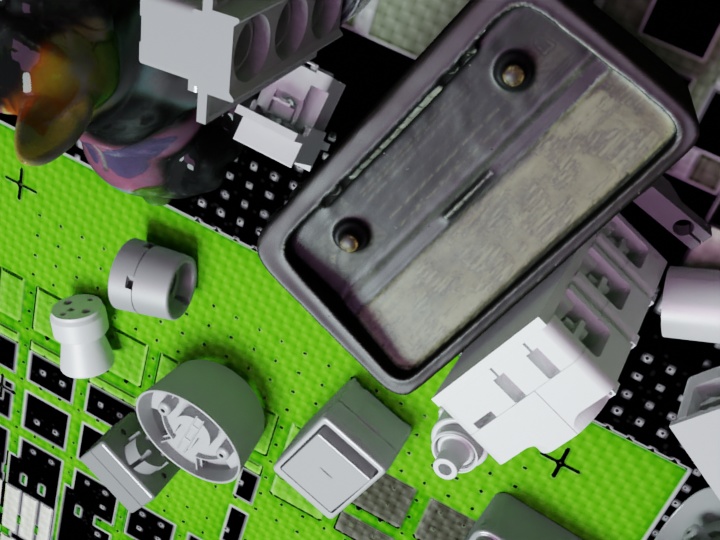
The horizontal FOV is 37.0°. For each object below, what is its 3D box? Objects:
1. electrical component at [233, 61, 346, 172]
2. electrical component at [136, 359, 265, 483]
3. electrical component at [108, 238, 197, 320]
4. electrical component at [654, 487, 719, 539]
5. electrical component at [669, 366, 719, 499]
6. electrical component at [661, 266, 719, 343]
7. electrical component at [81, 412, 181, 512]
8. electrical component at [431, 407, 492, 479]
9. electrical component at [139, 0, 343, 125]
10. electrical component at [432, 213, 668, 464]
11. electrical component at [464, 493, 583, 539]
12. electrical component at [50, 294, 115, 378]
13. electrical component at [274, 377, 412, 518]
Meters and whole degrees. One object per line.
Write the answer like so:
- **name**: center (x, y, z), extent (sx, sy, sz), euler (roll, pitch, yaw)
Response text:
- **electrical component**: center (-0.042, -0.100, 0.674), extent (0.042, 0.081, 0.063), euler (26, 98, 10)
- **electrical component**: center (-0.127, 0.121, 0.850), extent (0.099, 0.064, 0.099), euler (12, 123, 20)
- **electrical component**: center (-0.154, 0.008, 0.805), extent (0.047, 0.055, 0.055), euler (14, 123, 14)
- **electrical component**: center (0.221, 0.197, 0.701), extent (0.064, 0.099, 0.099), euler (42, 128, -9)
- **electrical component**: center (0.288, 0.133, 0.651), extent (0.105, 0.060, 0.186), euler (-29, 102, 36)
- **electrical component**: center (0.222, 0.023, 0.630), extent (0.081, 0.043, 0.043), euler (6, 120, 24)
- **electrical component**: center (-0.183, 0.156, 0.910), extent (0.065, 0.047, 0.077), euler (49, 127, -6)
- **electrical component**: center (0.070, 0.121, 0.752), extent (0.048, 0.062, 0.048), euler (12, 122, 20)
- **electrical component**: center (-0.062, -0.140, 0.584), extent (0.063, 0.121, 0.078), euler (21, 125, 18)
- **electrical component**: center (0.117, 0.036, 0.623), extent (0.062, 0.150, 0.089), euler (45, 128, -2)
- **electrical component**: center (0.126, 0.230, 0.791), extent (0.113, 0.057, 0.078), euler (31, 127, 7)
- **electrical component**: center (-0.225, 0.053, 0.873), extent (0.045, 0.045, 0.055), euler (10, 121, 22)
- **electrical component**: center (-0.019, 0.140, 0.809), extent (0.062, 0.061, 0.096), euler (41, 128, -1)
